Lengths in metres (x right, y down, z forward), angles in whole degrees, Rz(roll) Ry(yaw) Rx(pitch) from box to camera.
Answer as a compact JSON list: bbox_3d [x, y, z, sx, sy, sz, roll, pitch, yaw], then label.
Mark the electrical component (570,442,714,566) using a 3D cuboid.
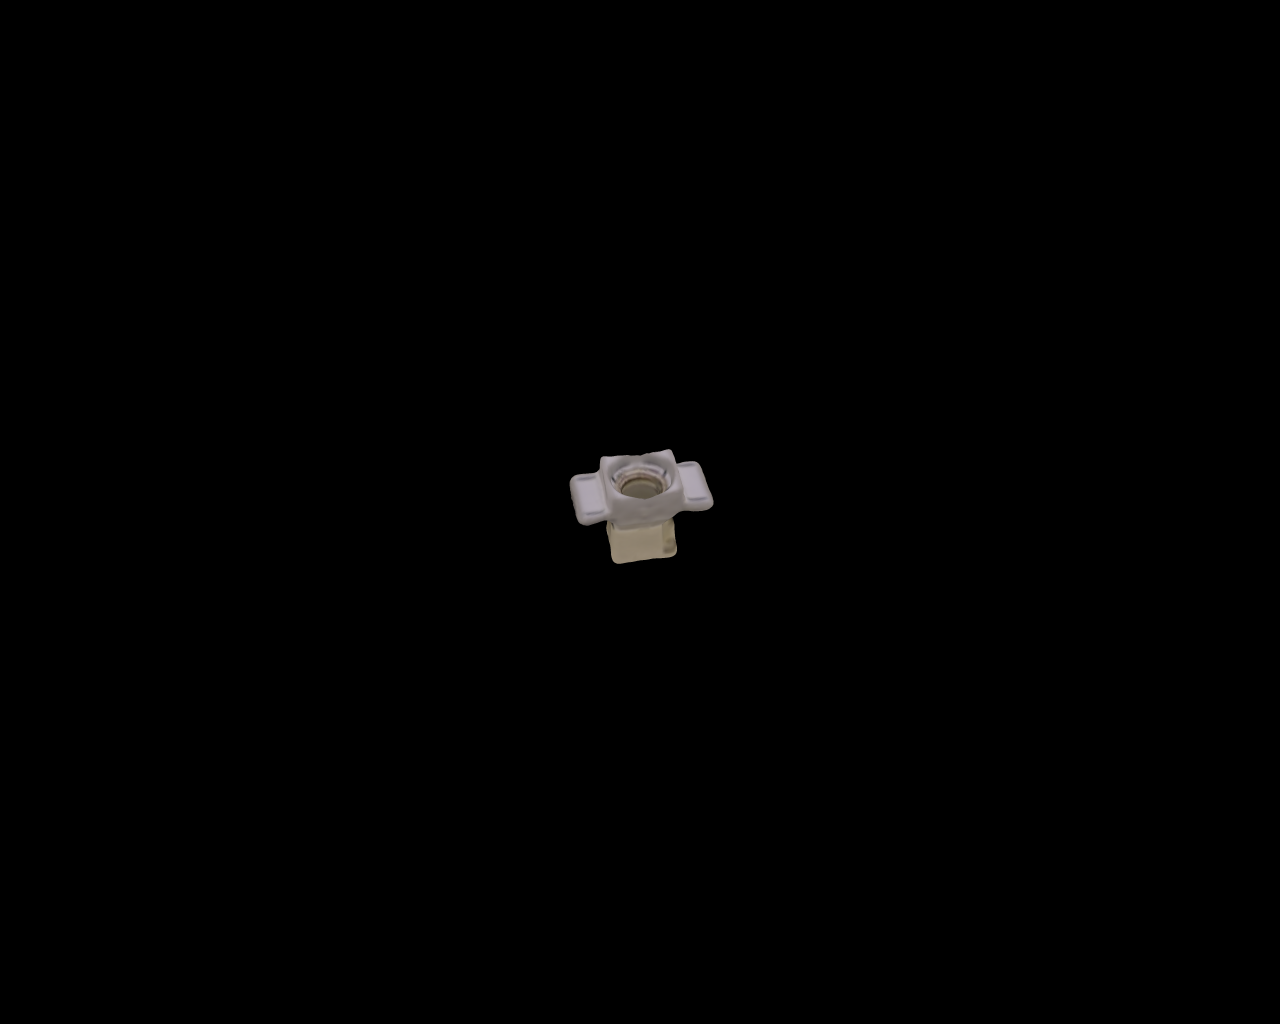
[{"bbox_3d":[0.001,-0.003,0.650,0.081,0.063,0.042,-6,43,-7],"label":"electrical component"}]
